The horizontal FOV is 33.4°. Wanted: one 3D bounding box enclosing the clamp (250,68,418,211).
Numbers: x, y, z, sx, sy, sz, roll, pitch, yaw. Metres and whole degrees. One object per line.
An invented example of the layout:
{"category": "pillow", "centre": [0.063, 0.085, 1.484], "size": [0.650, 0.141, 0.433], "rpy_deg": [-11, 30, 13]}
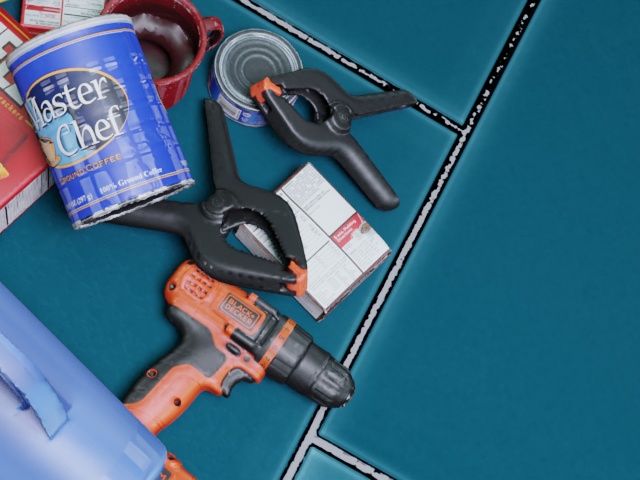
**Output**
{"category": "clamp", "centre": [0.015, -0.096, 0.962], "size": [0.171, 0.039, 0.120], "rpy_deg": [11, 68, -28]}

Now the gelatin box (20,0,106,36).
{"category": "gelatin box", "centre": [-0.230, -0.220, 0.962], "size": [0.073, 0.030, 0.089], "rpy_deg": [4, 73, -14]}

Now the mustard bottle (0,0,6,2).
{"category": "mustard bottle", "centre": [-0.293, -0.230, 0.868], "size": [0.191, 0.058, 0.096], "rpy_deg": [-14, 59, -6]}

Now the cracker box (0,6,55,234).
{"category": "cracker box", "centre": [-0.305, -0.085, 0.880], "size": [0.164, 0.072, 0.213], "rpy_deg": [42, 68, 1]}

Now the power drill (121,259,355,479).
{"category": "power drill", "centre": [-0.085, 0.132, 0.877], "size": [0.184, 0.057, 0.187], "rpy_deg": [34, 66, 3]}

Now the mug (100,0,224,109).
{"category": "mug", "centre": [-0.140, -0.167, 0.939], "size": [0.117, 0.082, 0.093], "rpy_deg": [-25, 81, -19]}

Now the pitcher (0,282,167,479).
{"category": "pitcher", "centre": [-0.225, 0.109, 0.745], "size": [0.243, 0.149, 0.145], "rpy_deg": [42, 103, -4]}

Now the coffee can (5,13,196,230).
{"category": "coffee can", "centre": [-0.170, -0.091, 0.831], "size": [0.102, 0.103, 0.140], "rpy_deg": [-22, 92, -19]}

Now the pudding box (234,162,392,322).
{"category": "pudding box", "centre": [-0.006, 0.001, 0.944], "size": [0.090, 0.039, 0.113], "rpy_deg": [-42, 84, -18]}

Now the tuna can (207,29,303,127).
{"category": "tuna can", "centre": [-0.059, -0.150, 0.979], "size": [0.086, 0.034, 0.086], "rpy_deg": [4, 72, -13]}

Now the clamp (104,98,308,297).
{"category": "clamp", "centre": [-0.096, -0.019, 0.898], "size": [0.164, 0.036, 0.210], "rpy_deg": [-34, 63, -20]}
